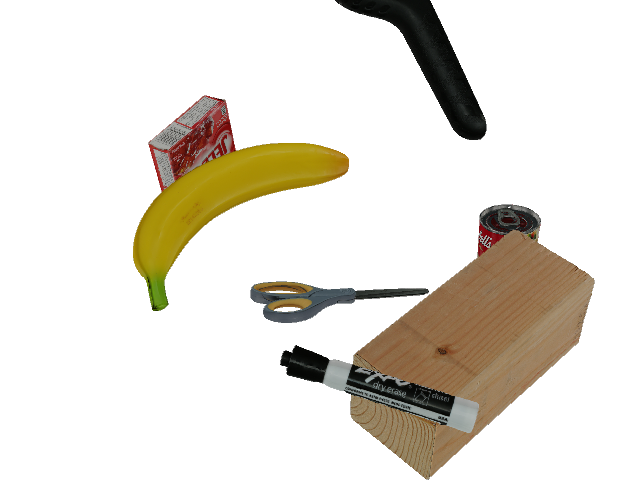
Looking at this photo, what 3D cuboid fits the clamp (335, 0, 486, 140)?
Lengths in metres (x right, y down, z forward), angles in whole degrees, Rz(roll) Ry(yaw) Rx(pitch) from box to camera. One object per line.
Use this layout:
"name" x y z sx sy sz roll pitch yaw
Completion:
"clamp" 0.063 -0.175 0.758 0.210 0.164 0.036 27 -27 -9

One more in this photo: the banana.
"banana" -0.066 -0.027 0.764 0.197 0.069 0.037 -38 -2 -29

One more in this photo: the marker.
"marker" 0.034 0.088 0.639 0.121 0.020 0.020 17 2 6

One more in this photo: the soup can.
"soup can" 0.213 0.019 1.216 0.068 0.102 0.068 -1 30 1

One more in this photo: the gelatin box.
"gelatin box" -0.119 -0.085 1.021 0.030 0.073 0.089 21 50 28

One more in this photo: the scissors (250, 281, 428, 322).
"scissors" 0.020 0.069 1.184 0.202 0.016 0.096 3 22 3

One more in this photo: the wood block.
"wood block" 0.129 0.091 0.906 0.205 0.090 0.091 -34 54 -30
